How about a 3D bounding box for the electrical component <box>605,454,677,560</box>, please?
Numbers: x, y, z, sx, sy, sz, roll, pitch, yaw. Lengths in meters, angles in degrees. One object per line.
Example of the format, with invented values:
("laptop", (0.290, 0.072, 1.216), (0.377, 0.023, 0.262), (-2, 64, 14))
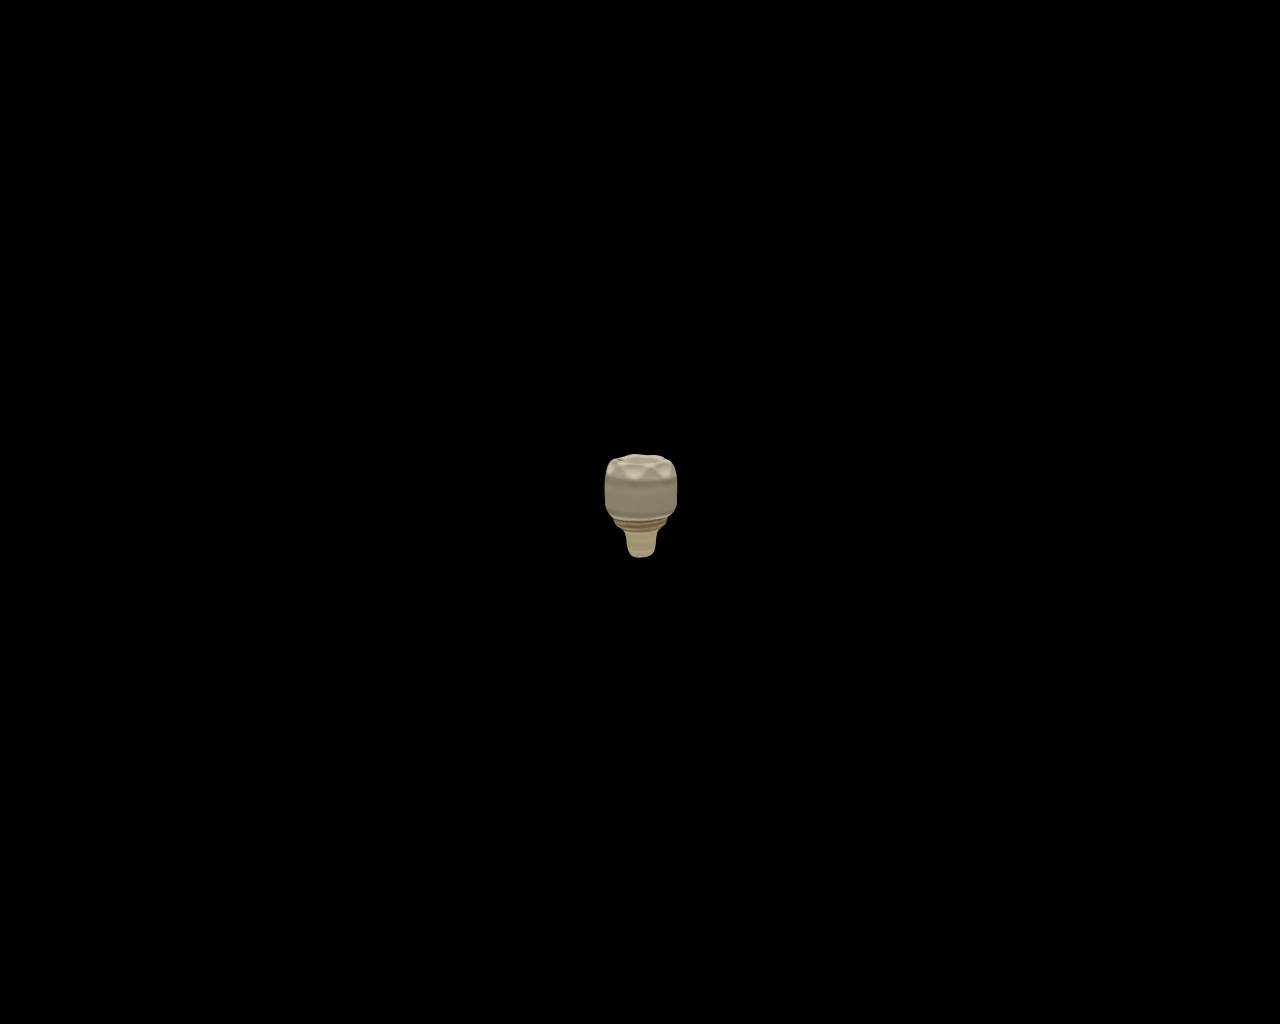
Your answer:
("electrical component", (0.001, -0.003, 0.650), (0.043, 0.062, 0.043), (0, 14, 0))
